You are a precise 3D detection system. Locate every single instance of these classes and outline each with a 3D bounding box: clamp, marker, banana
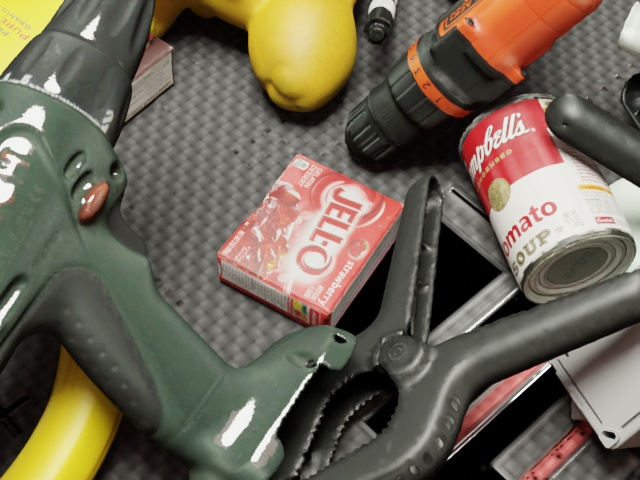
[{"bbox_3d":[0.211,-0.034,0.594,0.171,0.039,0.120,44,42,10],"label":"clamp"},{"bbox_3d":[0.043,-0.160,0.704,0.020,0.020,0.121,8,35,4],"label":"marker"},{"bbox_3d":[-0.138,0.099,0.523,0.069,0.037,0.197,16,64,5],"label":"banana"},{"bbox_3d":[0.044,0.058,0.538,0.210,0.036,0.165,-43,40,-7],"label":"clamp"}]

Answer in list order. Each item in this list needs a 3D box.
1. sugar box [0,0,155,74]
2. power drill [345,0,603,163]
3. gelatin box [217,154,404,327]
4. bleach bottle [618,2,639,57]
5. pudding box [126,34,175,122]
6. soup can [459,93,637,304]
[{"bbox_3d":[-0.190,-0.108,0.619,0.093,0.048,0.176,33,60,19],"label":"sugar box"},{"bbox_3d":[0.096,-0.142,0.656,0.057,0.185,0.187,40,38,-19],"label":"power drill"},{"bbox_3d":[-0.004,0.001,0.606,0.073,0.030,0.089,27,59,16],"label":"gelatin box"},{"bbox_3d":[0.282,-0.069,0.578,0.251,0.068,0.102,25,61,19],"label":"bleach bottle"},{"bbox_3d":[-0.160,-0.101,0.668,0.090,0.039,0.113,33,61,19],"label":"pudding box"},{"bbox_3d":[0.127,-0.023,0.603,0.068,0.068,0.102,-12,56,-10],"label":"soup can"}]
